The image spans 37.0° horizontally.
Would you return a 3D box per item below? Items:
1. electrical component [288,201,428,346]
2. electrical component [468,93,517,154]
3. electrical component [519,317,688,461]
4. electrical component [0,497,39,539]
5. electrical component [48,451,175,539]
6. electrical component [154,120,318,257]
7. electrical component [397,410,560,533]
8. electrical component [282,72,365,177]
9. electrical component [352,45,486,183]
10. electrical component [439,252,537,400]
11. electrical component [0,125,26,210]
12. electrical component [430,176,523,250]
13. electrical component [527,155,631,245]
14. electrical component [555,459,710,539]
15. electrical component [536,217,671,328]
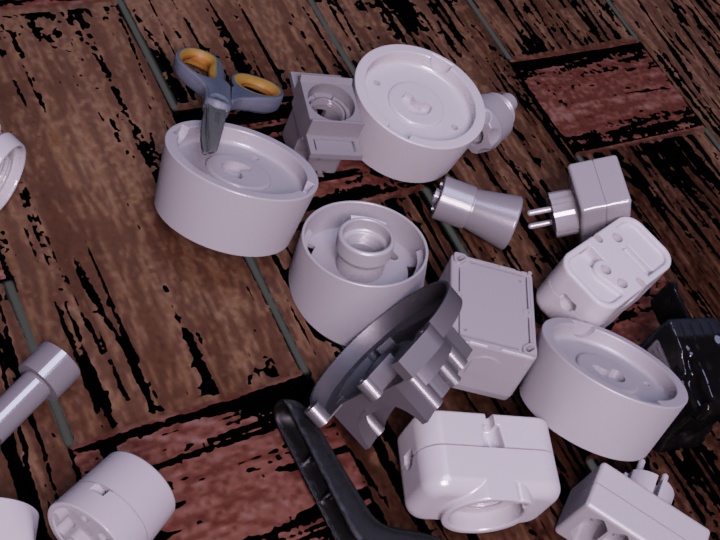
[{"bbox_3d":[0.000,0.000,0.761,0.099,0.064,0.099,8,42,-7],"label":"electrical component"},{"bbox_3d":[0.109,-0.127,0.898,0.043,0.043,0.062,41,50,9],"label":"electrical component"},{"bbox_3d":[0.162,0.087,0.740,0.108,0.060,0.108,20,21,-8],"label":"electrical component"},{"bbox_3d":[-0.177,0.165,0.563,0.079,0.044,0.077,10,53,-16],"label":"electrical component"},{"bbox_3d":[-0.136,0.134,0.597,0.055,0.055,0.047,37,47,6],"label":"electrical component"},{"bbox_3d":[-0.089,-0.051,0.741,0.108,0.060,0.108,18,28,-10],"label":"electrical component"},{"bbox_3d":[0.076,0.130,0.688,0.095,0.053,0.059,7,54,-18],"label":"electrical component"},{"bbox_3d":[-0.030,-0.108,0.812,0.042,0.063,0.081,0,55,-22],"label":"electrical component"},{"bbox_3d":[0.038,-0.118,0.849,0.108,0.060,0.108,11,52,-15],"label":"electrical component"},{"bbox_3d":[0.084,0.037,0.759,0.062,0.061,0.096,14,45,-9],"label":"electrical component"},{"bbox_3d":[-0.254,-0.070,0.695,0.057,0.058,0.078,24,50,-1],"label":"electrical component"},{"bbox_3d":[0.088,-0.047,0.832,0.065,0.044,0.044,20,50,-2],"label":"electrical component"},{"bbox_3d":[0.171,-0.047,0.856,0.077,0.065,0.047,-11,57,4],"label":"electrical component"},{"bbox_3d":[0.187,0.159,0.718,0.083,0.047,0.075,33,50,3],"label":"electrical component"},{"bbox_3d":[0.183,0.009,0.818,0.095,0.059,0.053,-30,71,-36],"label":"electrical component"}]
